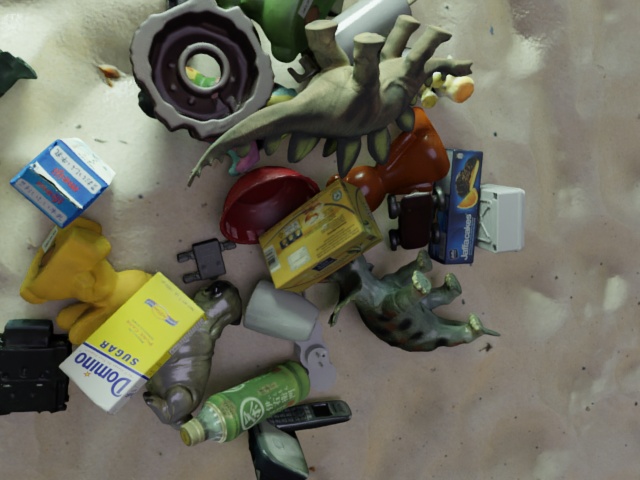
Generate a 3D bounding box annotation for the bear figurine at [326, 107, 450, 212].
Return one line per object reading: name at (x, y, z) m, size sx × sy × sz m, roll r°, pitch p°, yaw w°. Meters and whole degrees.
bear figurine at (0.109, -0.112, 0.881) m, size 0.196 × 0.132 × 0.120 m, roll -26°, pitch 121°, yaw 12°

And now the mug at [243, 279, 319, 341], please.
mug at (-0.054, 0.111, 0.860) m, size 0.107 × 0.109 × 0.080 m, roll 22°, pitch 131°, yaw 6°

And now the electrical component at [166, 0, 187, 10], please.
electrical component at (-0.189, -0.354, 0.744) m, size 0.048 × 0.075 × 0.119 m, roll -6°, pitch 106°, yaw -19°

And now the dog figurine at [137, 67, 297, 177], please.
dog figurine at (-0.146, -0.207, 0.771) m, size 0.191 × 0.108 × 0.219 m, roll -42°, pitch 107°, yaw -7°

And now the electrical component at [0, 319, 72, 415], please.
electrical component at (-0.421, 0.180, 0.772) m, size 0.115 × 0.058 × 0.134 m, roll 2°, pitch 100°, yaw -21°

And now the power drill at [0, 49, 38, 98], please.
power drill at (-0.485, -0.191, 0.671) m, size 0.232 × 0.086 × 0.207 m, roll 42°, pitch 81°, yaw -22°

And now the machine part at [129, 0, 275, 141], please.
machine part at (-0.149, -0.215, 0.689) m, size 0.179 × 0.056 × 0.179 m, roll -1°, pitch 94°, yaw -17°

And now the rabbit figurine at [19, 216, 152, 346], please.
rabbit figurine at (-0.313, 0.067, 0.759) m, size 0.173 × 0.122 × 0.162 m, roll 31°, pitch 80°, yaw -41°

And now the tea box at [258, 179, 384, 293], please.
tea box at (-0.002, -0.002, 0.810) m, size 0.170 × 0.098 × 0.068 m, roll -32°, pitch 154°, yaw 24°

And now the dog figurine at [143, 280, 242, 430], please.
dog figurine at (-0.181, 0.172, 0.817) m, size 0.190 × 0.121 × 0.172 m, roll -30°, pitch 108°, yaw -12°

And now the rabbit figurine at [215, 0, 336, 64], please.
rabbit figurine at (-0.084, -0.334, 0.767) m, size 0.170 × 0.121 × 0.159 m, roll 31°, pitch 113°, yaw 16°

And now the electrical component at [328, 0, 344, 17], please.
electrical component at (-0.002, -0.382, 0.822) m, size 0.078 × 0.045 × 0.102 m, roll -5°, pitch 106°, yaw -47°

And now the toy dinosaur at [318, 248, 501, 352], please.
toy dinosaur at (0.146, 0.127, 0.924) m, size 0.192 × 0.131 × 0.404 m, roll -30°, pitch 127°, yaw 27°

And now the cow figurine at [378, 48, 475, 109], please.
cow figurine at (0.168, -0.271, 0.882) m, size 0.167 × 0.098 × 0.068 m, roll 5°, pitch 139°, yaw -22°

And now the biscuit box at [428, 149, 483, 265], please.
biscuit box at (0.239, -0.059, 0.951) m, size 0.063 × 0.059 × 0.202 m, roll -1°, pitch 100°, yaw -19°

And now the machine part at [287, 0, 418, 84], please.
machine part at (0.056, -0.317, 0.832) m, size 0.243 × 0.079 × 0.079 m, roll -38°, pitch 109°, yaw -10°

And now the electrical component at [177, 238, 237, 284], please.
electrical component at (-0.174, 0.033, 0.847) m, size 0.094 × 0.021 × 0.063 m, roll -17°, pitch 105°, yaw -16°

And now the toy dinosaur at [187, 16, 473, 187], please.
toy dinosaur at (0.037, -0.185, 0.724) m, size 0.471 × 0.105 × 0.198 m, roll -18°, pitch 130°, yaw -29°

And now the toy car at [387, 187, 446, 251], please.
toy car at (0.153, -0.036, 0.871) m, size 0.089 × 0.202 × 0.053 m, roll -7°, pitch 66°, yaw 7°

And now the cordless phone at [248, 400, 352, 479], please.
cordless phone at (-0.025, 0.324, 0.883) m, size 0.184 × 0.147 × 0.088 m, roll -7°, pitch 111°, yaw -15°
